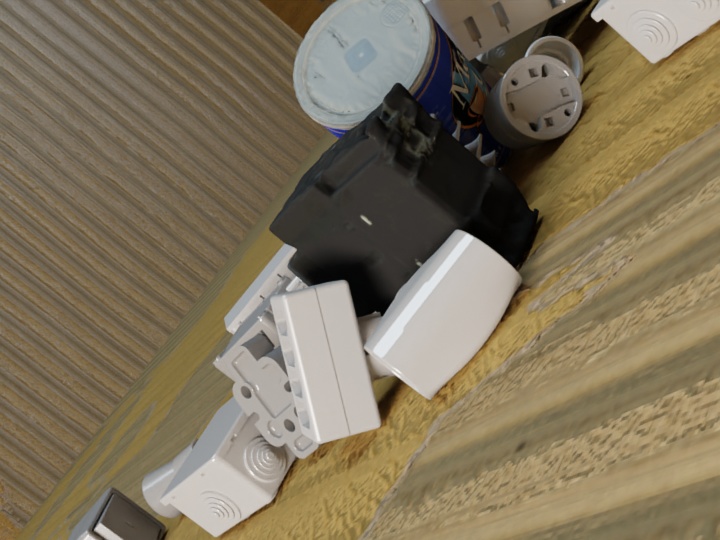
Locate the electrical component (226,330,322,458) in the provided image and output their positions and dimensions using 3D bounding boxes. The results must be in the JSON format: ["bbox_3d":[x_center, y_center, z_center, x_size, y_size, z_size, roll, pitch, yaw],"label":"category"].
[{"bbox_3d":[-0.038,0.070,0.675,0.057,0.078,0.058,-32,-8,-47],"label":"electrical component"}]

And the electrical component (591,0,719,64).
[{"bbox_3d":[0.188,-0.172,0.597,0.099,0.048,0.100,-55,9,-25],"label":"electrical component"}]

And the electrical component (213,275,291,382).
[{"bbox_3d":[-0.067,0.057,0.903,0.096,0.061,0.061,-44,11,38],"label":"electrical component"}]

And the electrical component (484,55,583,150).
[{"bbox_3d":[0.112,-0.108,0.707,0.055,0.055,0.047,-52,5,-11],"label":"electrical component"}]

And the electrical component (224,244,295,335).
[{"bbox_3d":[-0.052,-0.001,1.072,0.186,0.060,0.105,-51,9,-3],"label":"electrical component"}]

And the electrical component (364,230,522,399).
[{"bbox_3d":[0.039,0.022,0.563,0.077,0.043,0.079,-51,8,-5],"label":"electrical component"}]

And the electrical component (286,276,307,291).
[{"bbox_3d":[0.000,0.000,0.791,0.121,0.063,0.078,-50,8,5],"label":"electrical component"}]

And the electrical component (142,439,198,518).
[{"bbox_3d":[-0.145,0.171,0.898,0.065,0.044,0.044,-42,11,23],"label":"electrical component"}]

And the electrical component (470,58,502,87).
[{"bbox_3d":[0.077,-0.120,0.913,0.105,0.060,0.186,-50,9,6],"label":"electrical component"}]

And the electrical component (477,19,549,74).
[{"bbox_3d":[0.128,-0.234,0.980,0.099,0.048,0.099,-112,36,-49],"label":"electrical component"}]

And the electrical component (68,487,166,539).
[{"bbox_3d":[-0.203,0.226,0.890,0.061,0.062,0.096,-49,9,13],"label":"electrical component"}]

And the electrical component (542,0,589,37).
[{"bbox_3d":[0.179,-0.267,0.993,0.077,0.043,0.079,145,129,-61],"label":"electrical component"}]

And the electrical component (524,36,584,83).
[{"bbox_3d":[0.131,-0.139,0.784,0.044,0.044,0.065,-53,4,-12],"label":"electrical component"}]

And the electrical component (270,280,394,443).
[{"bbox_3d":[-0.002,0.046,0.607,0.076,0.083,0.047,-14,1,-13],"label":"electrical component"}]

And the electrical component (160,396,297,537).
[{"bbox_3d":[-0.078,0.123,0.724,0.100,0.048,0.099,-42,13,46],"label":"electrical component"}]

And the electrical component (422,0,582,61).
[{"bbox_3d":[0.121,-0.222,0.852,0.186,0.060,0.105,-30,11,-17],"label":"electrical component"}]
